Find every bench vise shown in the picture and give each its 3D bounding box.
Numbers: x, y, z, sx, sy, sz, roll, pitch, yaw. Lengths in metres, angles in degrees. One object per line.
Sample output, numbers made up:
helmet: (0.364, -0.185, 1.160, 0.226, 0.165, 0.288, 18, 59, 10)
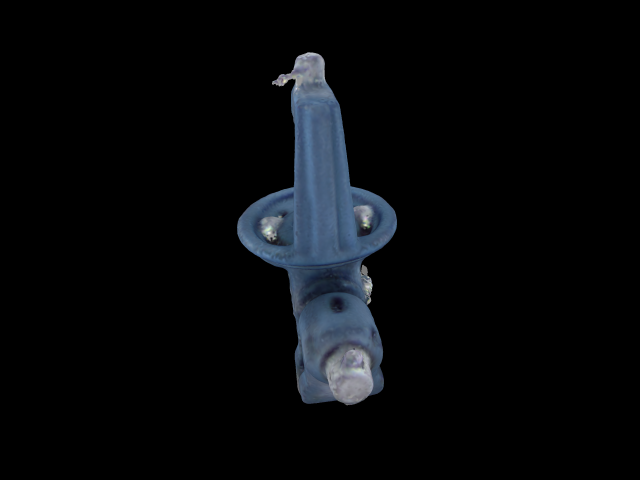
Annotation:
bench vise: (0.014, -0.002, 0.404, 0.122, 0.220, 0.207, -21, 50, -18)
